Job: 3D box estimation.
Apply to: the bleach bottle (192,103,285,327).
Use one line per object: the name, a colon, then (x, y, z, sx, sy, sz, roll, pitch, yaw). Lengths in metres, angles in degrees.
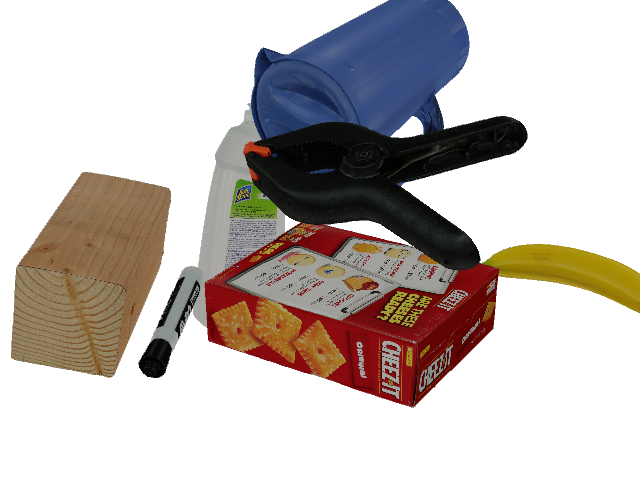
bleach bottle: (-0.078, -0.026, 1.188, 0.102, 0.251, 0.068, 0, 19, -32)

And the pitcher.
pitcher: (0.058, -0.160, 1.094, 0.145, 0.149, 0.242, 13, 38, 35)

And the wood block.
wood block: (-0.199, 0.023, 0.955, 0.090, 0.091, 0.206, 11, 25, -2)

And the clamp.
clamp: (0.031, -0.031, 0.632, 0.172, 0.039, 0.120, 0, 38, 18)

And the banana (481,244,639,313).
banana: (0.249, 0.037, 1.050, 0.198, 0.037, 0.069, 10, 46, 26)

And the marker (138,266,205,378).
marker: (-0.104, 0.057, 0.756, 0.020, 0.020, 0.121, 0, 30, 9)

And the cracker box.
cracker box: (0.029, 0.059, 0.960, 0.214, 0.072, 0.163, 15, 29, 30)
